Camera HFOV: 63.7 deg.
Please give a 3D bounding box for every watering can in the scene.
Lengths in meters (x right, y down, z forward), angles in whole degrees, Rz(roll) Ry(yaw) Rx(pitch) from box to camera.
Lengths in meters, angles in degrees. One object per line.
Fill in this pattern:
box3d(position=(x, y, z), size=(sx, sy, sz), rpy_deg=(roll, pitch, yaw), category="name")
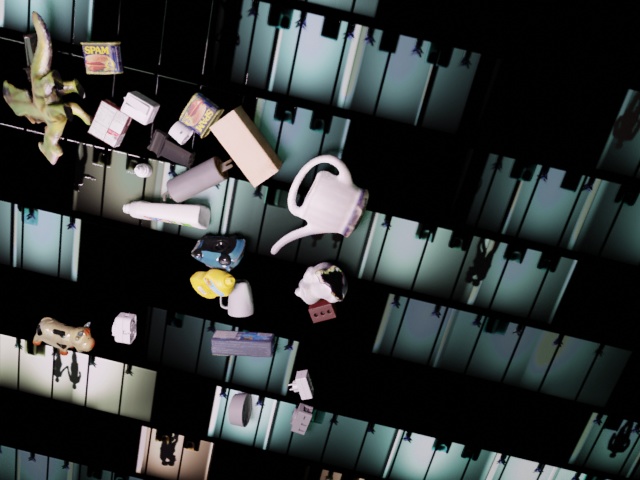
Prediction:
box3d(position=(0.005, -0.075, 1.499), size=(0.224, 0.105, 0.343), rpy_deg=(23, 109, -4), category="watering can")

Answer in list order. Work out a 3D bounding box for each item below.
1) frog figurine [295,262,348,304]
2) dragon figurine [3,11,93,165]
box3d(position=(0.005, 0.142, 1.593), size=(0.136, 0.125, 0.157), rpy_deg=(35, 146, -16), category="frog figurine")
box3d(position=(-0.795, -0.411, 1.445), size=(0.242, 0.125, 0.403), rpy_deg=(-3, 116, 15), category="dragon figurine")
